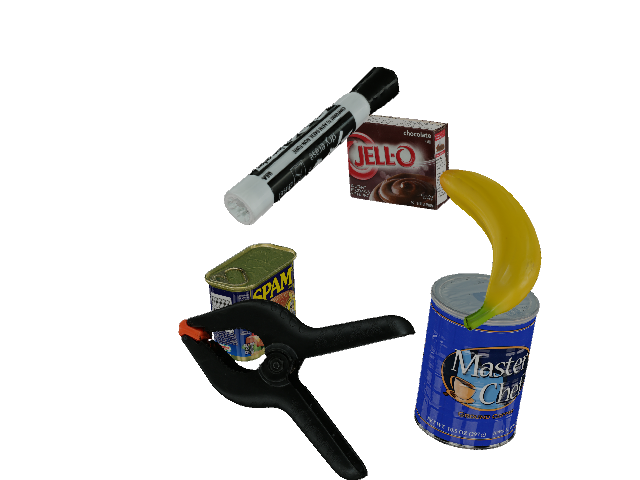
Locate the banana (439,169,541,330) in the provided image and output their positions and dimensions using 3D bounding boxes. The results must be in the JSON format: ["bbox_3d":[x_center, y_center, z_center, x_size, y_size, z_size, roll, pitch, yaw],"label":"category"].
[{"bbox_3d":[0.140,-0.005,0.871,0.069,0.037,0.198,-4,37,3],"label":"banana"}]

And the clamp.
[{"bbox_3d":[-0.024,0.100,0.771,0.172,0.120,0.039,10,-6,18],"label":"clamp"}]

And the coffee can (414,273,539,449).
[{"bbox_3d":[0.150,0.116,1.038,0.103,0.140,0.103,5,22,-2],"label":"coffee can"}]

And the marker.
[{"bbox_3d":[-0.001,-0.050,0.521,0.020,0.020,0.121,0,36,50],"label":"marker"}]

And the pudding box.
[{"bbox_3d":[0.084,-0.087,1.161,0.114,0.090,0.039,9,27,31],"label":"pudding box"}]

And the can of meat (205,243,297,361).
[{"bbox_3d":[-0.066,0.062,1.068,0.058,0.084,0.101,12,27,30],"label":"can of meat"}]
